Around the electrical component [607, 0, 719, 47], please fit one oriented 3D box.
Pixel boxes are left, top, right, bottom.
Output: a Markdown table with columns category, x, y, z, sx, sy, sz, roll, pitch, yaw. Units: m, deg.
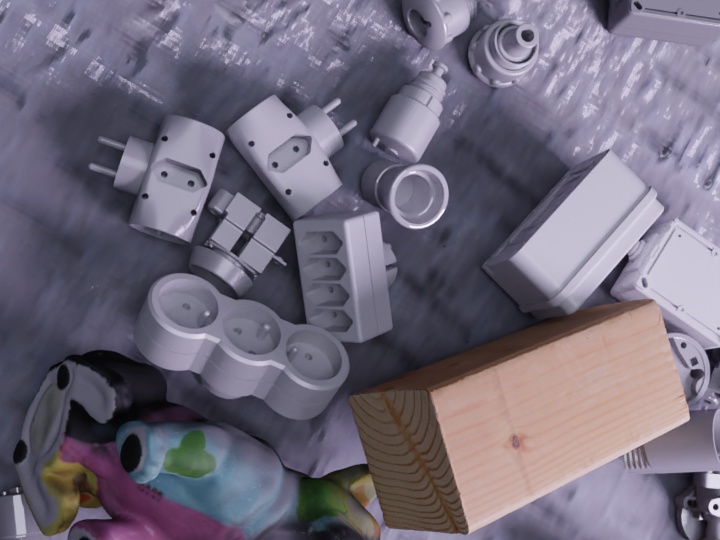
| category | x | y | z | sx | sy | sz | roll | pitch | yaw |
| --- | --- | --- | --- | --- | --- | --- | --- | --- | --- |
| electrical component | 0.227 | -0.209 | 0.811 | 0.096 | 0.061 | 0.061 | 7 | 84 | -5 |

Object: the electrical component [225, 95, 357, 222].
| category | x | y | z | sx | sy | sz | roll | pitch | yaw |
| --- | --- | --- | --- | --- | --- | --- | --- | --- | --- |
| electrical component | -0.038 | -0.087 | 0.742 | 0.079 | 0.043 | 0.077 | -39 | 96 | -13 |

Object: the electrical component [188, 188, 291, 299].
| category | x | y | z | sx | sy | sz | roll | pitch | yaw |
| --- | --- | --- | --- | --- | --- | --- | --- | --- | --- |
| electrical component | -0.083 | -0.014 | 0.725 | 0.066 | 0.048 | 0.055 | 36 | 71 | -9 |

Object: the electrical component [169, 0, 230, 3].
| category | x | y | z | sx | sy | sz | roll | pitch | yaw |
| --- | --- | --- | --- | --- | --- | --- | --- | --- | --- |
| electrical component | -0.096 | -0.217 | 0.730 | 0.078 | 0.058 | 0.057 | -9 | 91 | -14 |

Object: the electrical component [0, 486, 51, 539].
| category | x | y | z | sx | sy | sz | roll | pitch | yaw |
| --- | --- | --- | --- | --- | --- | --- | --- | --- | --- |
| electrical component | -0.214 | 0.170 | 0.682 | 0.044 | 0.044 | 0.065 | -6 | 83 | -14 |

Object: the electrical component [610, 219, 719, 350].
| category | x | y | z | sx | sy | sz | roll | pitch | yaw |
| --- | --- | --- | --- | --- | --- | --- | --- | --- | --- |
| electrical component | 0.234 | 0.009 | 0.796 | 0.096 | 0.061 | 0.061 | 34 | 79 | -1 |

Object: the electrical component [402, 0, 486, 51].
| category | x | y | z | sx | sy | sz | roll | pitch | yaw |
| --- | --- | --- | --- | --- | --- | --- | --- | --- | --- |
| electrical component | 0.065 | -0.190 | 0.775 | 0.062 | 0.048 | 0.048 | -32 | 94 | -21 |

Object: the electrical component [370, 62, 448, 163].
| category | x | y | z | sx | sy | sz | roll | pitch | yaw |
| --- | --- | --- | --- | --- | --- | --- | --- | --- | --- |
| electrical component | 0.039 | -0.113 | 0.764 | 0.040 | 0.040 | 0.078 | 32 | 80 | -10 |

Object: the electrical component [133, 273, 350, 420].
| category | x | y | z | sx | sy | sz | roll | pitch | yaw |
| --- | --- | --- | --- | --- | --- | --- | --- | --- | --- |
| electrical component | -0.083 | 0.060 | 0.711 | 0.138 | 0.073 | 0.052 | 23 | 44 | -10 |

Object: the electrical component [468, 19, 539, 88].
| category | x | y | z | sx | sy | sz | roll | pitch | yaw |
| --- | --- | --- | --- | --- | --- | --- | --- | --- | --- |
| electrical component | 0.109 | -0.160 | 0.773 | 0.048 | 0.062 | 0.048 | 1 | 86 | -14 |

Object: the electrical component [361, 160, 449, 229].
| category | x | y | z | sx | sy | sz | roll | pitch | yaw |
| --- | --- | --- | --- | --- | --- | --- | --- | --- | --- |
| electrical component | 0.027 | -0.055 | 0.744 | 0.044 | 0.065 | 0.044 | -5 | 105 | -21 |

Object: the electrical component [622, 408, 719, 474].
| category | x | y | z | sx | sy | sz | roll | pitch | yaw |
| --- | --- | --- | --- | --- | --- | --- | --- | --- | --- |
| electrical component | 0.224 | 0.125 | 0.778 | 0.043 | 0.081 | 0.043 | 18 | 67 | -50 |

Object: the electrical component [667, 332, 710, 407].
| category | x | y | z | sx | sy | sz | roll | pitch | yaw |
| --- | --- | --- | --- | --- | --- | --- | --- | --- | --- |
| electrical component | 0.220 | 0.074 | 0.792 | 0.055 | 0.047 | 0.055 | 1 | 86 | -14 |

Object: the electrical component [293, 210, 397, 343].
| category | x | y | z | sx | sy | sz | roll | pitch | yaw |
| --- | --- | --- | --- | --- | --- | --- | --- | --- | --- |
| electrical component | 0.000 | 0.000 | 0.741 | 0.076 | 0.047 | 0.083 | -19 | 106 | -50 |

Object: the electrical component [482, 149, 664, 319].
| category | x | y | z | sx | sy | sz | roll | pitch | yaw |
| --- | --- | --- | --- | --- | --- | --- | --- | --- | --- |
| electrical component | 0.151 | -0.023 | 0.766 | 0.057 | 0.078 | 0.113 | 44 | 77 | -4 |

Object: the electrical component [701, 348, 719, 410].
| category | x | y | z | sx | sy | sz | roll | pitch | yaw |
| --- | --- | --- | --- | --- | --- | --- | --- | --- | --- |
| electrical component | 0.283 | 0.081 | 0.802 | 0.048 | 0.066 | 0.055 | 19 | 62 | 20 |

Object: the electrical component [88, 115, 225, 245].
| category | x | y | z | sx | sy | sz | roll | pitch | yaw |
| --- | --- | --- | --- | --- | --- | --- | --- | --- | --- |
| electrical component | -0.139 | -0.065 | 0.715 | 0.079 | 0.043 | 0.077 | 19 | 82 | -12 |
